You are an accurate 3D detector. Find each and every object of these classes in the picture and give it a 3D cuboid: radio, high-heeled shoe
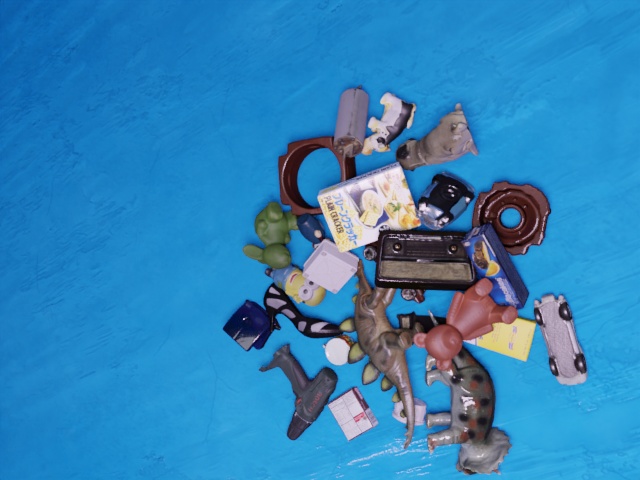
[{"bbox_3d":[0.245,0.047,1.261,0.230,0.073,0.131,2,69,3],"label":"radio"},{"bbox_3d":[-0.044,0.189,1.469,0.249,0.086,0.145,0,71,20],"label":"high-heeled shoe"}]

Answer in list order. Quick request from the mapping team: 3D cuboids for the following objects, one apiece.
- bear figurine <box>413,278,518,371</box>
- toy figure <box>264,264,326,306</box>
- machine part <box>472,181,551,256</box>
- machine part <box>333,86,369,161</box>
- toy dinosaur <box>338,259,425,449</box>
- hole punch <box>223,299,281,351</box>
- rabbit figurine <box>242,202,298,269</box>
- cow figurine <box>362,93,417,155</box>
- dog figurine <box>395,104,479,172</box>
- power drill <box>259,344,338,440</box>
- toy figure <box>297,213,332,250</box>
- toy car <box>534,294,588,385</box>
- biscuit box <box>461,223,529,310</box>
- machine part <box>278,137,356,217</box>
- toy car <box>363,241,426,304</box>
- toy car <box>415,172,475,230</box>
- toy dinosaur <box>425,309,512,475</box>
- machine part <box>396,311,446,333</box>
[{"bbox_3d":[0.312,0.189,1.181,0.196,0.132,0.120,-39,86,-16],"label":"bear figurine"},{"bbox_3d":[-0.064,0.114,1.468,0.180,0.089,0.082,26,97,32],"label":"toy figure"},{"bbox_3d":[0.438,-0.050,1.233,0.180,0.056,0.179,1,92,27],"label":"machine part"},{"bbox_3d":[0.079,-0.296,1.352,0.079,0.079,0.243,-9,55,26],"label":"machine part"},{"bbox_3d":[0.160,0.259,1.326,0.198,0.105,0.471,-43,55,36],"label":"toy dinosaur"},{"bbox_3d":[-0.200,0.246,1.534,0.142,0.092,0.115,37,102,25],"label":"hole punch"},{"bbox_3d":[-0.133,0.005,1.451,0.159,0.121,0.170,-26,55,24],"label":"rabbit figurine"},{"bbox_3d":[0.173,-0.279,1.355,0.098,0.068,0.167,31,105,16],"label":"cow figurine"},{"bbox_3d":[0.260,-0.222,1.259,0.191,0.172,0.121,-19,72,18],"label":"dog figurine"},{"bbox_3d":[-0.074,0.407,1.478,0.207,0.086,0.232,47,108,22],"label":"power drill"},{"bbox_3d":[-0.003,-0.003,1.421,0.058,0.154,0.064,-31,33,12],"label":"toy figure"},{"bbox_3d":[0.534,0.219,1.191,0.074,0.056,0.201,-18,81,32],"label":"toy car"},{"bbox_3d":[0.397,0.065,1.211,0.059,0.063,0.202,-23,103,41],"label":"biscuit box"},{"bbox_3d":[-0.005,-0.166,1.432,0.202,0.087,0.201,-5,89,25],"label":"machine part"},{"bbox_3d":[0.191,0.074,1.336,0.202,0.089,0.053,47,113,19],"label":"toy car"},{"bbox_3d":[0.288,-0.076,1.275,0.109,0.162,0.102,32,149,16],"label":"toy car"},{"bbox_3d":[0.340,0.368,1.244,0.192,0.131,0.404,0,91,7],"label":"toy dinosaur"},{"bbox_3d":[0.260,0.217,1.335,0.139,0.039,0.084,-9,79,28],"label":"machine part"}]
